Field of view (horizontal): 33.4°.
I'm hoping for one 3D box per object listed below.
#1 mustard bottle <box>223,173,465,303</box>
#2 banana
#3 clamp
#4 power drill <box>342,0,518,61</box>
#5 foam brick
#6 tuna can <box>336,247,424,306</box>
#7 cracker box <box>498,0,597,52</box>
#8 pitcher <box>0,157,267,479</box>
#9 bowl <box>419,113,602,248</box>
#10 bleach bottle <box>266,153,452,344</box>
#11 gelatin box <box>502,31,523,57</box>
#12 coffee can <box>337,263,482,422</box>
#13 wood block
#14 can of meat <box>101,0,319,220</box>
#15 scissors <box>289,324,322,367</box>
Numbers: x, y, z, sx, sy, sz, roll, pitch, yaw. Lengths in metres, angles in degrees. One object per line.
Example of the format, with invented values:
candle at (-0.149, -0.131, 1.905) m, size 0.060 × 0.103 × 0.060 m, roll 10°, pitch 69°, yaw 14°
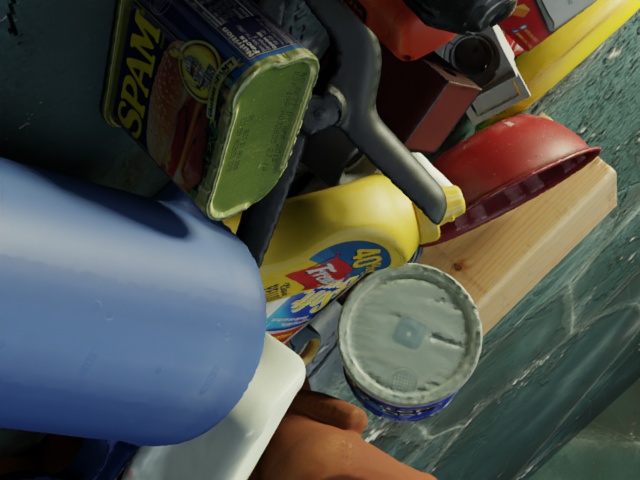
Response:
mustard bottle at (-0.004, 0.001, 0.654) m, size 0.191 × 0.058 × 0.096 m, roll -17°, pitch 162°, yaw -4°
banana at (0.196, -0.158, 0.844) m, size 0.198 × 0.037 × 0.069 m, roll -41°, pitch -176°, yaw -1°
clamp at (-0.010, -0.063, 0.566) m, size 0.120 × 0.039 × 0.171 m, roll -25°, pitch 111°, yaw -6°
power drill at (0.020, -0.134, 0.429) m, size 0.057 × 0.184 × 0.187 m, roll -38°, pitch 166°, yaw 6°
foam brick at (0.047, -0.095, 0.647) m, size 0.051 × 0.078 × 0.052 m, roll -56°, pitch 156°, yaw 21°
tuna can at (0.044, 0.021, 0.885) m, size 0.086 × 0.034 × 0.086 m, roll -36°, pitch 155°, yaw -20°
cracker box at (0.154, -0.213, 0.569) m, size 0.214 × 0.072 × 0.164 m, roll -38°, pitch 154°, yaw 19°
pitcher at (-0.141, 0.036, 0.488) m, size 0.145 × 0.149 × 0.242 m, roll -29°, pitch 158°, yaw 20°
bowl at (0.139, -0.055, 0.852) m, size 0.162 × 0.055 × 0.162 m, roll -26°, pitch 172°, yaw -4°
bleach bottle at (-0.019, 0.027, 0.761) m, size 0.251 × 0.068 × 0.102 m, roll -46°, pitch 157°, yaw 8°
gelatin box at (0.146, -0.170, 0.743) m, size 0.073 × 0.030 × 0.089 m, roll -34°, pitch 154°, yaw -23°
coffee can at (0.066, 0.083, 0.816) m, size 0.102 × 0.103 × 0.140 m, roll -42°, pitch 168°, yaw -7°
wood block at (0.164, -0.003, 0.972) m, size 0.206 × 0.091 × 0.090 m, roll -44°, pitch 156°, yaw -2°
can of meat at (-0.054, -0.072, 0.511) m, size 0.057 × 0.084 × 0.102 m, roll -26°, pitch 150°, yaw -38°
scissors at (-0.010, 0.062, 0.888) m, size 0.096 × 0.016 × 0.202 m, roll -15°, pitch 143°, yaw -51°
